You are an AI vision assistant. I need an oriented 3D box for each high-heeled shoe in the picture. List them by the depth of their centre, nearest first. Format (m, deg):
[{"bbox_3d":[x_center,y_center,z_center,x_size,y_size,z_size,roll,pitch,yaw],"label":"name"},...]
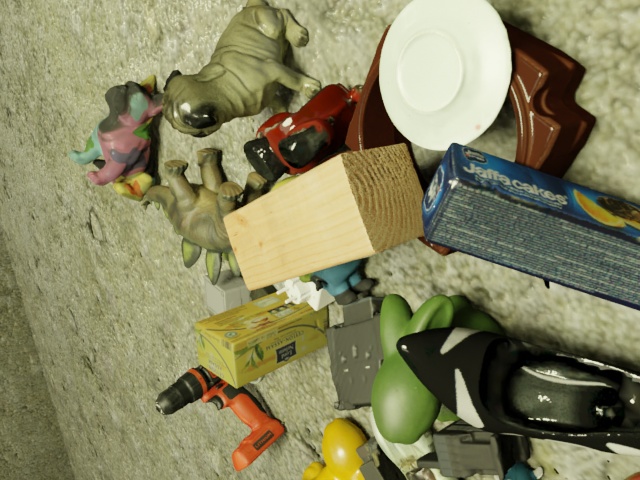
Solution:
[{"bbox_3d":[0.196,0.123,0.439,0.145,0.249,0.086,142,145,-68],"label":"high-heeled shoe"}]

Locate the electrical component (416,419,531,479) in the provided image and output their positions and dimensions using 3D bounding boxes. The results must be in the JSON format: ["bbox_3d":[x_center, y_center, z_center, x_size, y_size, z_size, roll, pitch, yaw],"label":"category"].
[{"bbox_3d":[0.160,0.226,0.591,0.119,0.075,0.047,-17,81,46],"label":"electrical component"}]

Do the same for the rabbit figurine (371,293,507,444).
[{"bbox_3d":[0.120,0.130,0.539,0.121,0.170,0.159,-8,98,48],"label":"rabbit figurine"}]

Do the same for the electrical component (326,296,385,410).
[{"bbox_3d":[0.064,0.140,0.667,0.115,0.058,0.134,-26,63,47],"label":"electrical component"}]

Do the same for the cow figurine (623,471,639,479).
[{"bbox_3d":[0.334,0.224,0.402,0.195,0.085,0.127,-47,62,43],"label":"cow figurine"}]

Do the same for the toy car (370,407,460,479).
[{"bbox_3d":[0.129,0.281,0.671,0.202,0.056,0.073,58,138,15],"label":"toy car"}]

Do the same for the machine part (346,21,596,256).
[{"bbox_3d":[0.128,-0.102,0.512,0.202,0.087,0.200,43,132,28],"label":"machine part"}]

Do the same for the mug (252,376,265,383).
[{"bbox_3d":[-0.116,0.189,0.895,0.107,0.081,0.109,1,100,38],"label":"mug"}]

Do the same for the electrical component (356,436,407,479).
[{"bbox_3d":[0.091,0.311,0.713,0.045,0.078,0.102,-40,67,27],"label":"electrical component"}]

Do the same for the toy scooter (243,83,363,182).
[{"bbox_3d":[-0.012,-0.133,0.646,0.075,0.135,0.184,51,163,-18],"label":"toy scooter"}]

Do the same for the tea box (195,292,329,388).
[{"bbox_3d":[-0.079,0.133,0.762,0.098,0.169,0.068,16,116,47],"label":"tea box"}]

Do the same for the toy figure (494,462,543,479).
[{"bbox_3d":[0.234,0.309,0.567,0.064,0.057,0.154,-28,78,10],"label":"toy figure"}]

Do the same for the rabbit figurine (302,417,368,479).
[{"bbox_3d":[0.028,0.347,0.771,0.163,0.122,0.173,19,99,40],"label":"rabbit figurine"}]

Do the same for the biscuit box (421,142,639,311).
[{"bbox_3d":[0.183,-0.009,0.418,0.203,0.059,0.062,18,127,-3],"label":"biscuit box"}]

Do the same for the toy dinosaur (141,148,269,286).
[{"bbox_3d":[-0.193,-0.042,0.881,0.472,0.105,0.198,28,127,44],"label":"toy dinosaur"}]

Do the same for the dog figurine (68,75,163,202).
[{"bbox_3d":[-0.342,-0.193,1.000,0.219,0.191,0.109,-48,60,8],"label":"dog figurine"}]

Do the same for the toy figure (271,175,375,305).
[{"bbox_3d":[-0.004,-0.001,0.695,0.089,0.082,0.180,-30,88,33],"label":"toy figure"}]

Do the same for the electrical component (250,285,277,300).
[{"bbox_3d":[-0.085,0.095,0.869,0.063,0.021,0.094,44,132,29],"label":"electrical component"}]

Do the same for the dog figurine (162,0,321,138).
[{"bbox_3d":[-0.116,-0.219,0.661,0.121,0.190,0.172,-38,74,48],"label":"dog figurine"}]
